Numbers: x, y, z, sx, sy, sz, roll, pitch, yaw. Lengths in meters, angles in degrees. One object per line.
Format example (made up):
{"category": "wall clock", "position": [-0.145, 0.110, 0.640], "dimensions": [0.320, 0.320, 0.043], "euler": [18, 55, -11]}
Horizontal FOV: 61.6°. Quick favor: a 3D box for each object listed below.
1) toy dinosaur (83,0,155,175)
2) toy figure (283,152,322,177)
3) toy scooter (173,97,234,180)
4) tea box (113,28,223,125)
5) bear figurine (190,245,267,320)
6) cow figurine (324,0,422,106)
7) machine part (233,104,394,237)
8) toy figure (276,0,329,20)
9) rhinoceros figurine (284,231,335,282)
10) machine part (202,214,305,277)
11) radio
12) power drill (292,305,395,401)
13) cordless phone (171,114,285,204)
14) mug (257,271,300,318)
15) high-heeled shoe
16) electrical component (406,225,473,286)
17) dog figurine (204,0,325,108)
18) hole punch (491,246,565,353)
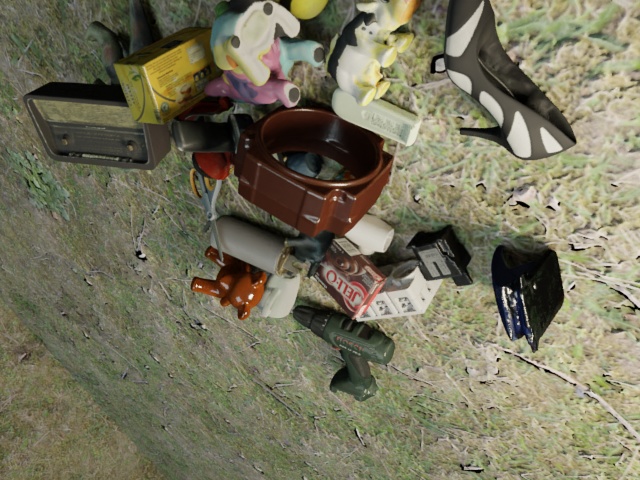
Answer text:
{"category": "toy dinosaur", "position": [-0.344, -0.269, 0.992], "dimensions": [0.192, 0.131, 0.404], "euler": [32, 136, -8]}
{"category": "toy figure", "position": [-0.065, -0.117, 0.945], "dimensions": [0.155, 0.058, 0.064], "euler": [-13, 113, 45]}
{"category": "toy scooter", "position": [-0.192, -0.196, 0.964], "dimensions": [0.135, 0.075, 0.183], "euler": [-11, 117, 36]}
{"category": "tea box", "position": [-0.232, -0.264, 0.857], "dimensions": [0.068, 0.169, 0.098], "euler": [13, 131, 29]}
{"category": "bear figurine", "position": [-0.193, 0.091, 1.140], "dimensions": [0.132, 0.120, 0.196], "euler": [25, 179, -15]}
{"category": "cow figurine", "position": [0.066, -0.267, 0.706], "dimensions": [0.098, 0.068, 0.167], "euler": [40, 139, 11]}
{"category": "machine part", "position": [-0.008, -0.112, 0.793], "dimensions": [0.201, 0.201, 0.087], "euler": [31, 136, 13]}
{"category": "toy figure", "position": [-0.069, -0.358, 0.718], "dimensions": [0.180, 0.082, 0.089], "euler": [20, 155, 13]}
{"category": "rhinoceros figurine", "position": [-0.002, -0.003, 0.994], "dimensions": [0.112, 0.073, 0.190], "euler": [21, 135, 8]}
{"category": "machine part", "position": [-0.138, 0.009, 1.101], "dimensions": [0.243, 0.079, 0.079], "euler": [22, 136, 23]}
{"category": "radio", "position": [-0.383, -0.199, 0.942], "dimensions": [0.230, 0.073, 0.130], "euler": [8, 129, 13]}
{"category": "power drill", "position": [0.051, 0.243, 1.169], "dimensions": [0.232, 0.086, 0.207], "euler": [13, 125, 26]}
{"category": "cordless phone", "position": [-0.146, -0.128, 0.849], "dimensions": [0.089, 0.184, 0.146], "euler": [-14, 90, 35]}
{"category": "mug", "position": [-0.090, 0.106, 1.133], "dimensions": [0.081, 0.109, 0.107], "euler": [32, 127, 11]}
{"category": "high-heeled shoe", "position": [0.228, -0.203, 0.626], "dimensions": [0.145, 0.086, 0.248], "euler": [8, 134, 27]}
{"category": "electrical component", "position": [0.204, 0.038, 0.882], "dimensions": [0.075, 0.048, 0.119], "euler": [-12, 116, 45]}
{"category": "dog figurine", "position": [-0.114, -0.262, 0.784], "dimensions": [0.219, 0.108, 0.191], "euler": [16, 169, 47]}
{"category": "hole punch", "position": [0.295, 0.079, 0.801], "dimensions": [0.092, 0.116, 0.142], "euler": [10, 131, 42]}
